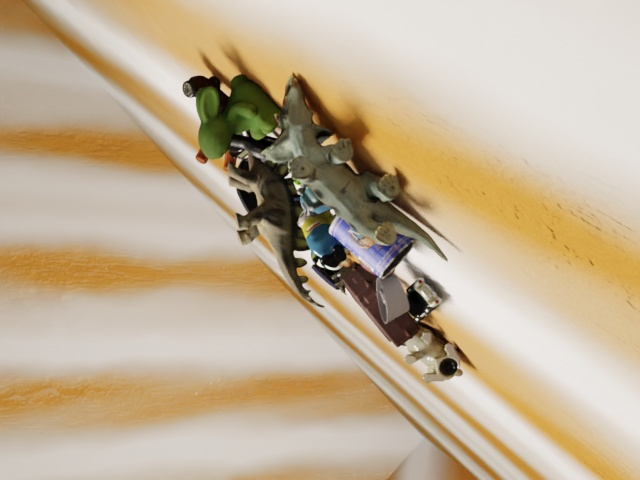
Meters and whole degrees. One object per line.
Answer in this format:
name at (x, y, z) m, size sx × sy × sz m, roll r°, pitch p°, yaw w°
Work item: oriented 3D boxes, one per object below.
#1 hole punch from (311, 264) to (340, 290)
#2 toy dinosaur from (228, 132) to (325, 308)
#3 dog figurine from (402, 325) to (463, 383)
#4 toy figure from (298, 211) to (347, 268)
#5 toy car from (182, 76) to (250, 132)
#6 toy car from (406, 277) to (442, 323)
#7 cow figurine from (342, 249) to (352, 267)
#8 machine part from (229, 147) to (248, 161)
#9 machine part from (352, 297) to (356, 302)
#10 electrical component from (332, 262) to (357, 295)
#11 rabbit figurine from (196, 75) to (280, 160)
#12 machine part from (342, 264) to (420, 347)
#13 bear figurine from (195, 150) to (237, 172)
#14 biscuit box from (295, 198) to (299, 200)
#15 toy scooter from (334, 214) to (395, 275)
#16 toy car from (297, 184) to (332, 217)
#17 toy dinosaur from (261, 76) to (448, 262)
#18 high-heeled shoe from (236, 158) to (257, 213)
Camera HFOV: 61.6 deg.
hole punch at (0.043, 0.096, 1.633) m, size 0.142 × 0.092 × 0.115 m, roll 38°, pitch 169°, yaw 19°
toy dinosaur at (-0.105, -0.056, 1.281) m, size 0.105 × 0.199 × 0.471 m, roll 116°, pitch 142°, yaw -77°
dog figurine at (0.291, 0.290, 1.449) m, size 0.172 × 0.121 × 0.190 m, roll 46°, pitch -175°, yaw -7°
toy figure at (0.005, -0.005, 1.167) m, size 0.180 × 0.082 × 0.089 m, roll -120°, pitch 15°, yaw -49°
toy car at (-0.224, -0.302, 1.217) m, size 0.202 × 0.089 × 0.053 m, roll 43°, pitch 129°, yaw 14°
toy car at (0.227, 0.135, 1.216) m, size 0.073 × 0.056 × 0.201 m, roll 50°, pitch 168°, yaw 13°
cow figurine at (0.008, -0.024, 1.369) m, size 0.195 × 0.085 × 0.127 m, roll 37°, pitch 171°, yaw 46°
machine part at (-0.217, -0.244, 1.351) m, size 0.138 × 0.084 × 0.039 m, roll 19°, pitch -133°, yaw -54°
machine part at (0.161, 0.188, 1.604) m, size 0.179 × 0.056 × 0.179 m, roll 44°, pitch 169°, yaw 11°
electrical component at (0.087, 0.107, 1.512) m, size 0.045 × 0.102 × 0.078 m, roll 55°, pitch -169°, yaw -27°
rabbit figurine at (-0.182, -0.244, 1.089) m, size 0.159 × 0.170 × 0.121 m, roll 51°, pitch 166°, yaw -24°
machine part at (0.154, 0.167, 1.395) m, size 0.201 × 0.087 × 0.201 m, roll 49°, pitch 180°, yaw -21°
bear figurine at (-0.261, -0.265, 1.411) m, size 0.120 × 0.132 × 0.196 m, roll 17°, pitch 175°, yaw -8°
biscuit box at (-0.077, -0.087, 1.502) m, size 0.202 × 0.059 × 0.063 m, roll 51°, pitch 169°, yaw -22°
toy scooter at (0.095, 0.010, 1.208) m, size 0.184 × 0.075 × 0.135 m, roll 48°, pitch 168°, yaw 5°
toy car at (0.006, -0.107, 1.103) m, size 0.161 × 0.109 × 0.103 m, roll -146°, pitch 36°, yaw -86°
toy dinosaur at (0.046, -0.096, 0.958) m, size 0.404 × 0.131 × 0.192 m, roll 45°, pitch -179°, yaw -15°
high-heeled shoe at (-0.195, -0.137, 1.469) m, size 0.086 × 0.249 × 0.145 m, roll 6°, pitch 146°, yaw -11°
